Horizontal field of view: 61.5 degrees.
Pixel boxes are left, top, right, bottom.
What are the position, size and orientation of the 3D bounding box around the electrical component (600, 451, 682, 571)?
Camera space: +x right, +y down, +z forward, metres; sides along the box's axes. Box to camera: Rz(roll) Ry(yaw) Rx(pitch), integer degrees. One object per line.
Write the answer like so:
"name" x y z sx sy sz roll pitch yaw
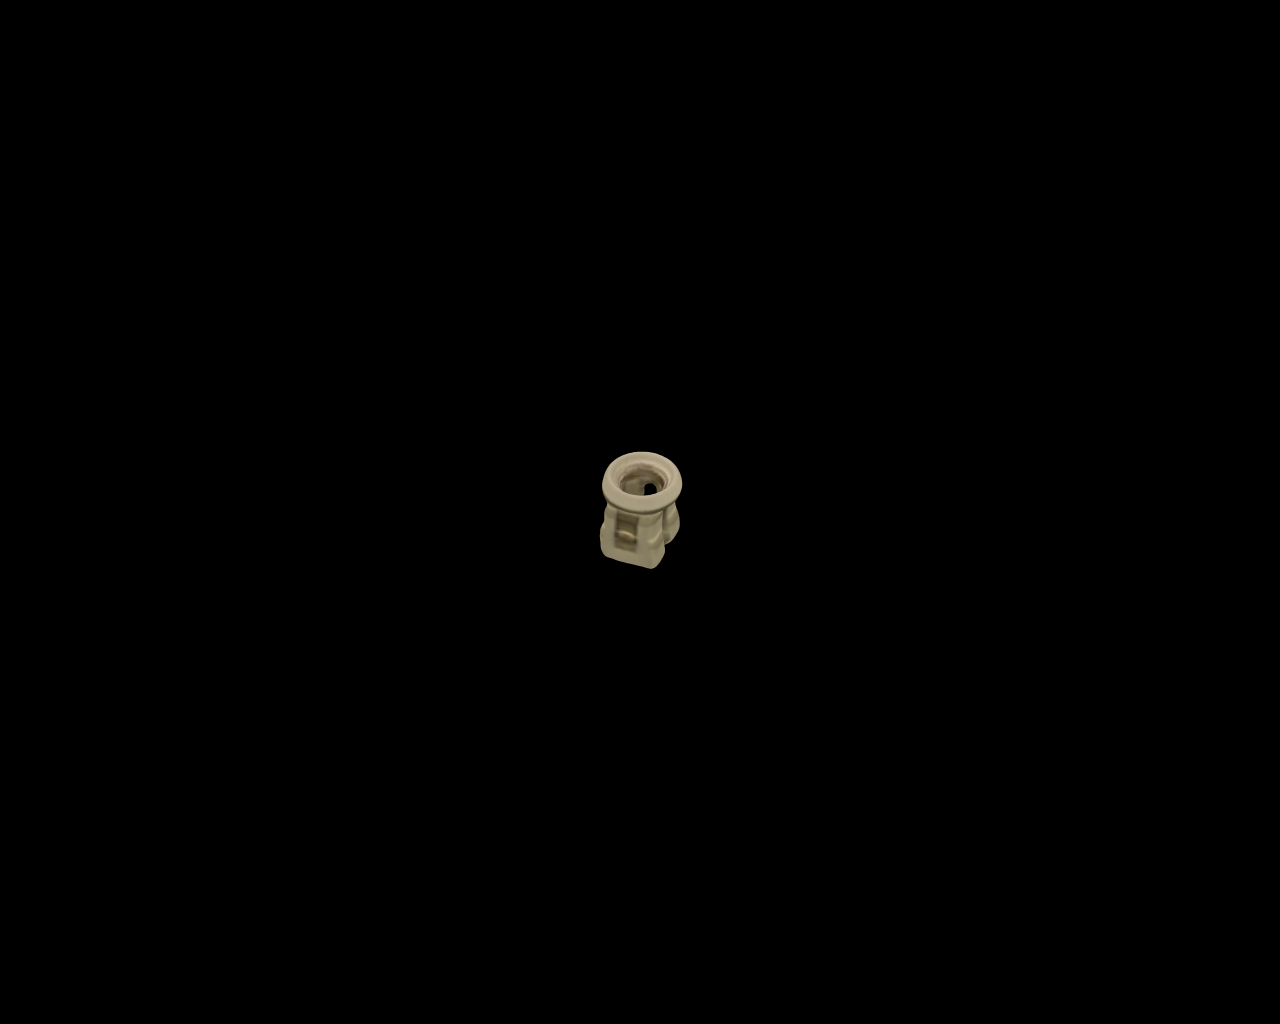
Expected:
"electrical component" 0.001 -0.003 0.650 0.048 0.055 0.066 14 42 16
